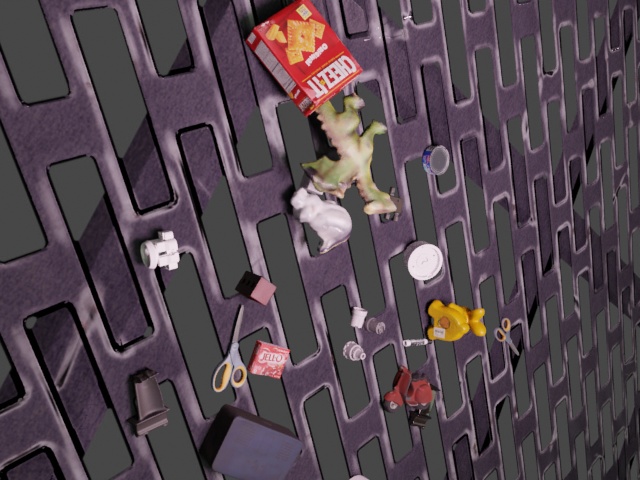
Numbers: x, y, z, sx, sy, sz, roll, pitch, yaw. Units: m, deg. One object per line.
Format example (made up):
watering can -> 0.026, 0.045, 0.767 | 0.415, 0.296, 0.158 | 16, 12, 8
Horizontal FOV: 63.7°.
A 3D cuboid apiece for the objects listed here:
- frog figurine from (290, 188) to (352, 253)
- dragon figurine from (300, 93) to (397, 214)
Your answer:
frog figurine -> 0.004, -0.062, 1.238 | 0.158, 0.122, 0.140 | 65, 28, -15
dragon figurine -> 0.037, -0.216, 1.196 | 0.407, 0.120, 0.248 | 42, 49, -16
